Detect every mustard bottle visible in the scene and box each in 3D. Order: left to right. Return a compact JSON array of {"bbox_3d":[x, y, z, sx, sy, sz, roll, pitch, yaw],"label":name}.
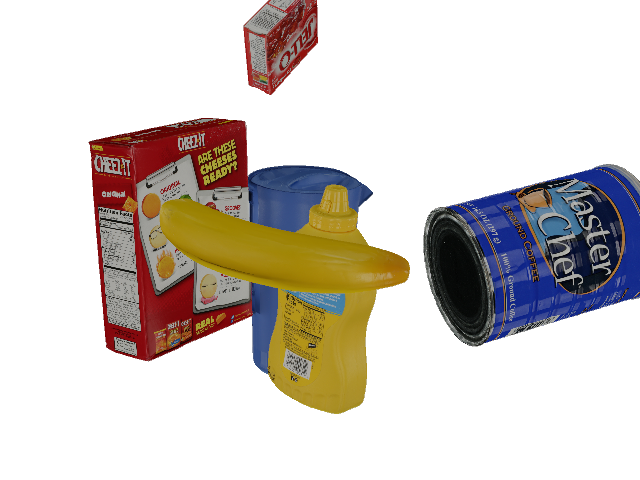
[{"bbox_3d":[0.004,0.046,0.918,0.058,0.192,0.096,-13,27,-42],"label":"mustard bottle"}]

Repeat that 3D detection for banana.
[{"bbox_3d":[-0.040,0.001,0.700,0.198,0.037,0.069,19,36,31],"label":"banana"}]

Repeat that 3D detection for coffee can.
[{"bbox_3d":[0.160,0.010,0.774,0.140,0.103,0.103,-14,4,-17],"label":"coffee can"}]

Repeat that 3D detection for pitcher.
[{"bbox_3d":[-0.033,0.038,1.260,0.149,0.243,0.144,11,18,23],"label":"pitcher"}]

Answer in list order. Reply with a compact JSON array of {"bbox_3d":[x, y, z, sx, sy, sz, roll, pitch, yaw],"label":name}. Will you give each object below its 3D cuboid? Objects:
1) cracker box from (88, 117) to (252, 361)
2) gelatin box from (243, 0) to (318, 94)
[{"bbox_3d":[-0.147,-0.006,1.076,0.072,0.214,0.163,9,18,35],"label":"cracker box"},{"bbox_3d":[-0.035,-0.193,1.001,0.030,0.089,0.073,26,-34,19],"label":"gelatin box"}]
